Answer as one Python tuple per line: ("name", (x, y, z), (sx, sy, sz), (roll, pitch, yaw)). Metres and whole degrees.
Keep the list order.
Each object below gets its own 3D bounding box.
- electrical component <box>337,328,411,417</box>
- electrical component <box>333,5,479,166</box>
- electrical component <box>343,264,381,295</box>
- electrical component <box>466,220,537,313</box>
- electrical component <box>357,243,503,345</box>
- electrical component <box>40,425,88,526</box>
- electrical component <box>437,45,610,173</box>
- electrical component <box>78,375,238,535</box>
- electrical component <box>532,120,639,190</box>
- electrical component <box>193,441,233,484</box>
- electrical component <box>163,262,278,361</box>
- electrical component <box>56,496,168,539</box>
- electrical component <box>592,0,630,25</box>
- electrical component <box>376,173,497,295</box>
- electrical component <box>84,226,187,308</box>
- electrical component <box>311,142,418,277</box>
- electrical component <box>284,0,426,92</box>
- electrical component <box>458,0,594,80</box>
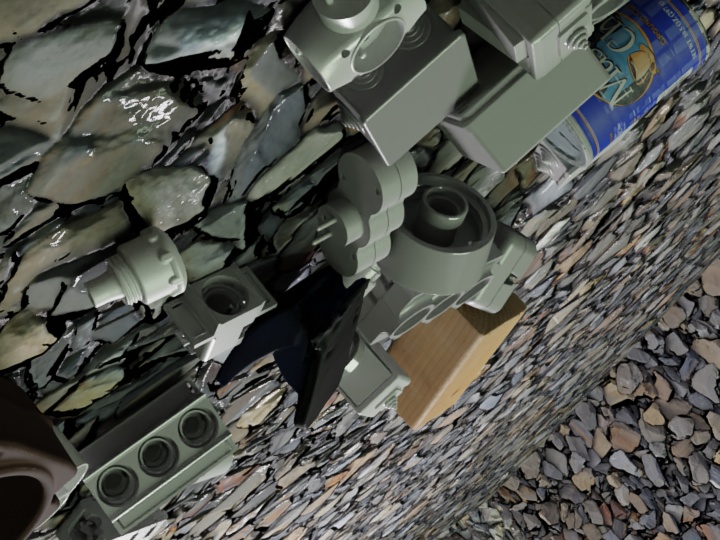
("electrical component", (0.006, 0.112, 1.152), (0.062, 0.096, 0.061), (-44, 161, 5))
("electrical component", (0.029, -0.129, 0.737), (0.100, 0.048, 0.099), (-42, 161, 0))
("electrical component", (0.000, 0.000, 0.980), (0.078, 0.040, 0.040), (-45, 161, 10))
("electrical component", (0.143, -0.006, 1.193), (0.059, 0.054, 0.095), (22, 104, -46))
("electrical component", (0.066, 0.013, 1.090), (0.150, 0.061, 0.089), (-23, 160, -44))
("electrical component", (-0.263, 0.166, 0.832), (0.099, 0.064, 0.099), (-47, 174, -6))
("electrical component", (0.115, -0.133, 0.812), (0.109, 0.056, 0.108), (-42, -162, 0))
("electrical component", (-0.179, 0.157, 0.929), (0.121, 0.078, 0.063), (-35, -170, -19))
("electrical component", (0.225, -0.133, 1.089), (0.100, 0.048, 0.099), (-39, 175, -1))
("electrical component", (-0.168, 0.190, 1.067), (0.043, 0.043, 0.081), (-50, 160, 22))
("electrical component", (-0.111, 0.035, 0.838), (0.081, 0.042, 0.063), (-27, 159, -36))
("electrical component", (-0.242, 0.249, 1.042), (0.055, 0.050, 0.089), (-50, 160, 22))
("electrical component", (0.175, -0.228, 0.821), (0.099, 0.064, 0.099), (-29, 169, -6))
("electrical component", (0.066, -0.038, 0.929), (0.108, 0.108, 0.060), (-27, 151, -36))
("electrical component", (-0.147, 0.003, 0.696), (0.062, 0.048, 0.048), (-27, 157, -20))
("electrical component", (-0.008, -0.042, 0.853), (0.074, 0.052, 0.138), (-30, 158, -30))
("electrical component", (-0.006, -0.152, 0.625), (0.077, 0.044, 0.079), (-41, 161, -2))
("electrical component", (0.113, -0.175, 0.727), (0.061, 0.096, 0.061), (-41, 161, 0))
